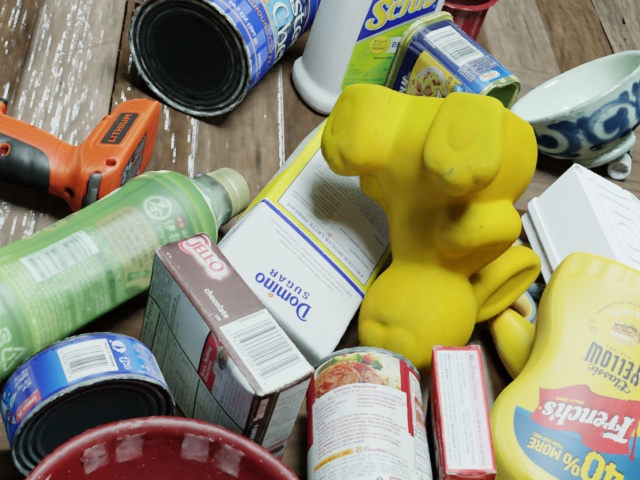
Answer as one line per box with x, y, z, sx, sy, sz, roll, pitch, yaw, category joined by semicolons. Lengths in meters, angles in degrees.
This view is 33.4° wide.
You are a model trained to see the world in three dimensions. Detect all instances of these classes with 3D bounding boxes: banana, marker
0.187;0.109;0.674;0.198;0.037;0.069;27;38;11;banana
0.263;-0.094;0.925;0.020;0.020;0.121;21;43;3;marker

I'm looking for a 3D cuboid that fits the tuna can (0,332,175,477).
-0.121;0.088;0.555;0.086;0.086;0.034;-9;47;-26;tuna can

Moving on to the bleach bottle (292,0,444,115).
0.055;-0.213;0.806;0.102;0.251;0.068;-9;49;-26;bleach bottle

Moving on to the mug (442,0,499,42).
0.088;-0.197;0.927;0.117;0.082;0.093;20;42;2;mug

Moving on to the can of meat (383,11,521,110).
0.098;-0.109;0.825;0.057;0.102;0.084;-24;59;-34;can of meat

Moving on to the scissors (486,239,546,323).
0.104;-0.012;0.786;0.096;0.016;0.202;-11;51;-31;scissors

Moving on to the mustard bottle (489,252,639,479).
0.148;0.107;0.615;0.096;0.058;0.191;28;69;4;mustard bottle

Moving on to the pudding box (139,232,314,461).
-0.057;0.066;0.597;0.039;0.090;0.114;-18;54;-31;pudding box

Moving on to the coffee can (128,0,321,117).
-0.070;-0.174;0.834;0.103;0.103;0.140;26;43;8;coffee can

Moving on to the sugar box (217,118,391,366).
-0.005;0.001;0.696;0.093;0.048;0.176;45;45;-8;sugar box

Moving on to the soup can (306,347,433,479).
0.026;0.119;0.585;0.068;0.069;0.102;9;43;-10;soup can

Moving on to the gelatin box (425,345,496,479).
0.077;0.115;0.600;0.030;0.073;0.089;-1;44;0;gelatin box

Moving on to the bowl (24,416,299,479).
-0.075;0.166;0.511;0.162;0.055;0.162;9;43;-9;bowl

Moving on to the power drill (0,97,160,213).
-0.210;-0.086;0.731;0.187;0.057;0.184;16;41;0;power drill
